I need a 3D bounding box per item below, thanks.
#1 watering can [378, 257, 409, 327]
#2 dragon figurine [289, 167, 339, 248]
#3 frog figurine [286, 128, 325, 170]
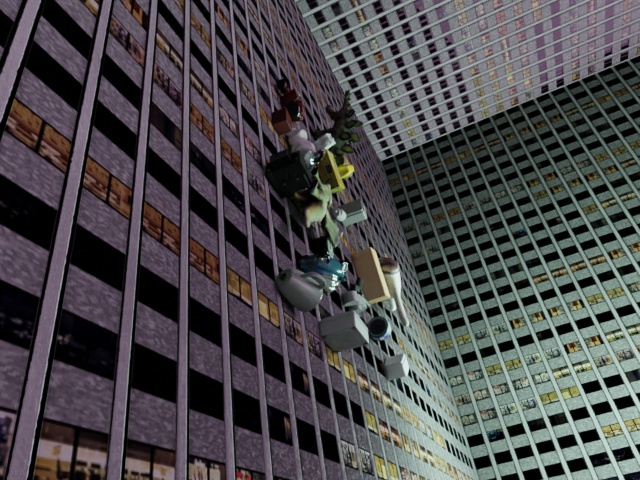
[{"bbox_3d":[0.301,0.204,2.178,0.352,0.104,0.221,-130,-145,-67],"label":"watering can"},{"bbox_3d":[0.005,-0.081,1.610,0.239,0.121,0.420,53,21,-29],"label":"dragon figurine"},{"bbox_3d":[-0.069,-0.326,1.831,0.160,0.121,0.139,33,25,5],"label":"frog figurine"}]
